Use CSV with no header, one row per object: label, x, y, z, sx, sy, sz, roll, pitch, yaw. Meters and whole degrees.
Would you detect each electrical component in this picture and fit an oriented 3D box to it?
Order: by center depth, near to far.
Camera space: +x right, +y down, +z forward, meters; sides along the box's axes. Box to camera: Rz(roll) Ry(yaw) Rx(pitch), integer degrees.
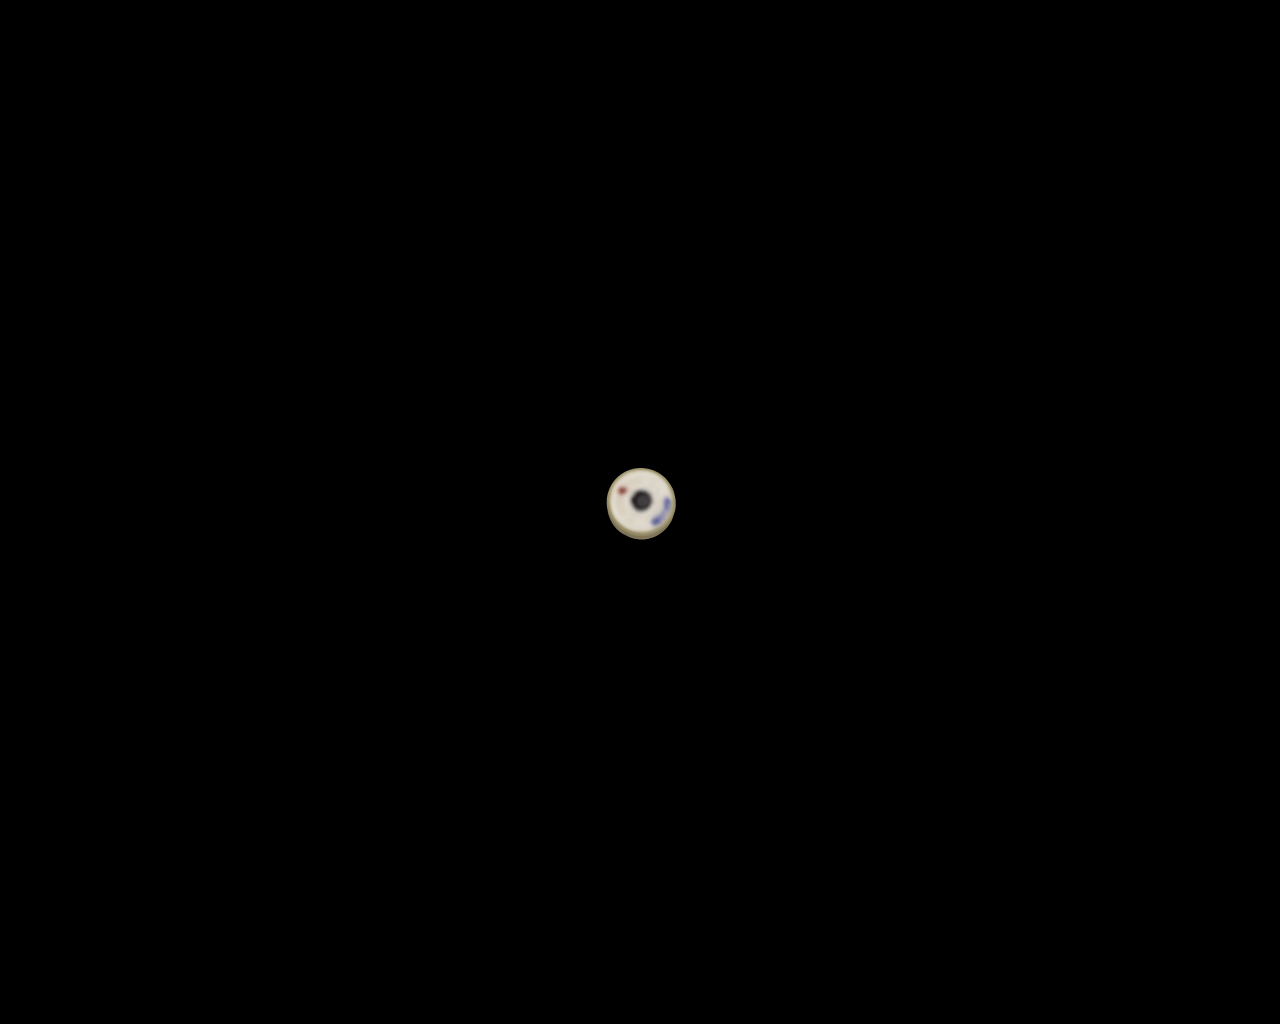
electrical component,0.001,-0.003,0.650,0.040,0.040,0.078,0,-7,0
